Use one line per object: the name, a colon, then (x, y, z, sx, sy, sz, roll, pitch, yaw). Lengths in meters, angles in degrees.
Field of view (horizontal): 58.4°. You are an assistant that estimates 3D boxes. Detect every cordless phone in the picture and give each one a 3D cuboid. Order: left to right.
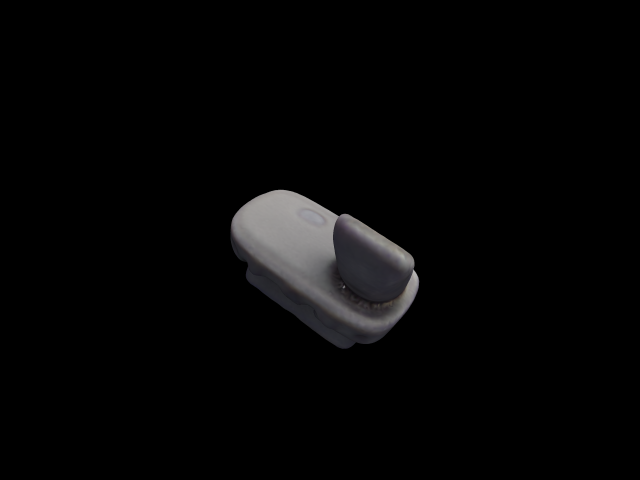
cordless phone: (0.004, 0.001, 0.400, 0.147, 0.185, 0.094, 30, 75, 10)
